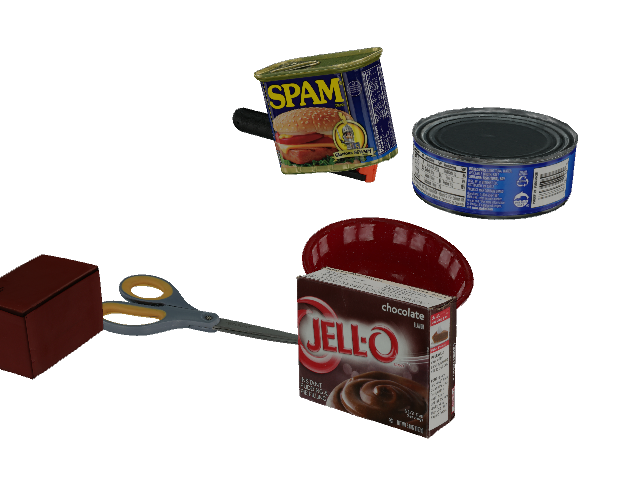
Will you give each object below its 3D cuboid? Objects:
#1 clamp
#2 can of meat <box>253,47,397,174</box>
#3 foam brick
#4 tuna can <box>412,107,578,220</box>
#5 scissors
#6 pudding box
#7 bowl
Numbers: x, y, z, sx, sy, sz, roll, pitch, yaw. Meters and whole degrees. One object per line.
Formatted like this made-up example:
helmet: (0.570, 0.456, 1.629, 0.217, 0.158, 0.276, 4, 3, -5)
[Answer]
clamp: (-0.010, -0.108, 1.115, 0.120, 0.039, 0.172, -18, 37, -26)
can of meat: (0.006, -0.100, 0.837, 0.102, 0.084, 0.057, -1, 21, 34)
foam brick: (-0.196, 0.051, 0.743, 0.053, 0.051, 0.078, 12, 28, 27)
tuna can: (0.091, -0.042, 0.564, 0.086, 0.034, 0.086, 0, 24, 0)
scissors: (-0.114, 0.066, 1.023, 0.201, 0.016, 0.096, 2, 33, -5)
pudding box: (0.036, 0.072, 0.717, 0.114, 0.090, 0.039, 11, 20, 36)
bowl: (0.060, 0.044, 1.006, 0.162, 0.055, 0.162, 6, 34, -4)
